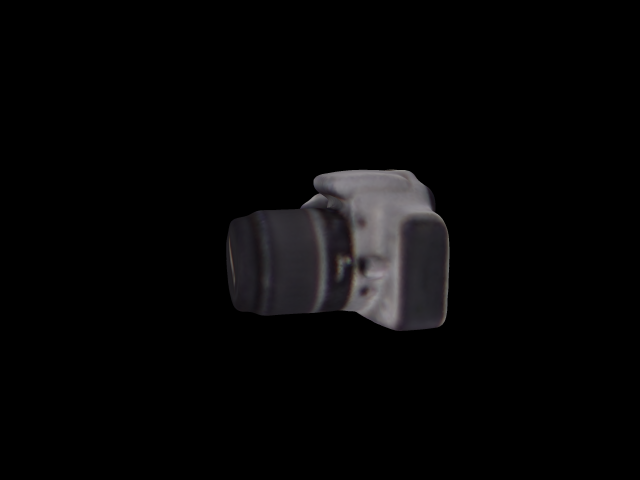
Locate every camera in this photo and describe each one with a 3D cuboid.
[{"bbox_3d":[0.004,0.001,0.400,0.137,0.101,0.143,-2,7,-18],"label":"camera"}]
